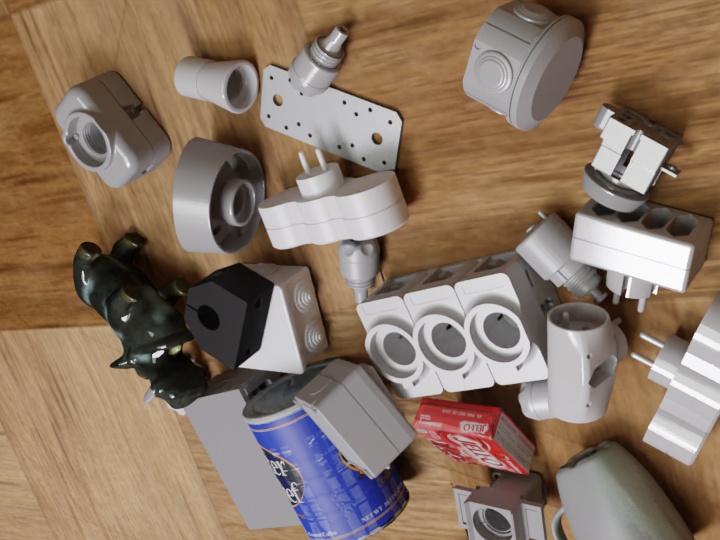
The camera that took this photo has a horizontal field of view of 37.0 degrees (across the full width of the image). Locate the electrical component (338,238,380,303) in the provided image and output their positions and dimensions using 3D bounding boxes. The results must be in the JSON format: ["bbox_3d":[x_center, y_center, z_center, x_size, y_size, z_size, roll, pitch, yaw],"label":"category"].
[{"bbox_3d":[0.000,0.000,0.906,0.035,0.035,0.061,15,126,28],"label":"electrical component"}]

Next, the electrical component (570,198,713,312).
[{"bbox_3d":[0.194,-0.005,0.755,0.083,0.047,0.075,19,125,26],"label":"electrical component"}]

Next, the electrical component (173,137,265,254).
[{"bbox_3d":[-0.126,-0.062,0.921,0.064,0.099,0.099,10,121,24],"label":"electrical component"}]

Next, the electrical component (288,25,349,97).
[{"bbox_3d":[-0.029,-0.164,0.832,0.035,0.035,0.061,47,130,4],"label":"electrical component"}]

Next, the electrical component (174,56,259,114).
[{"bbox_3d":[-0.123,-0.158,0.899,0.065,0.044,0.044,17,124,33],"label":"electrical component"}]

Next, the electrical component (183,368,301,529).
[{"bbox_3d":[-0.095,0.171,1.053,0.089,0.062,0.150,-17,105,41],"label":"electrical component"}]

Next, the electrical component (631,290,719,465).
[{"bbox_3d":[0.231,0.070,0.768,0.074,0.052,0.138,29,128,20],"label":"electrical component"}]

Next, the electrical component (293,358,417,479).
[{"bbox_3d":[0.002,0.125,0.898,0.096,0.061,0.062,51,166,-15],"label":"electrical component"}]

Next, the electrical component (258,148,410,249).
[{"bbox_3d":[-0.029,-0.064,0.874,0.138,0.052,0.073,-5,113,41],"label":"electrical component"}]

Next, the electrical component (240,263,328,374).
[{"bbox_3d":[-0.082,0.042,0.979,0.100,0.048,0.099,3,117,35],"label":"electrical component"}]

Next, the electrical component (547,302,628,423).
[{"bbox_3d":[0.170,0.060,0.789,0.043,0.079,0.077,19,125,40],"label":"electrical component"}]

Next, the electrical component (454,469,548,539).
[{"bbox_3d":[0.125,0.201,0.912,0.081,0.064,0.042,7,119,33],"label":"electrical component"}]

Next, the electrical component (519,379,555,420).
[{"bbox_3d":[0.159,0.100,0.850,0.061,0.035,0.035,-12,108,37],"label":"electrical component"}]

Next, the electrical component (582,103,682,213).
[{"bbox_3d":[0.181,-0.073,0.727,0.066,0.048,0.055,32,122,16],"label":"electrical component"}]

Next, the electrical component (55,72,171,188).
[{"bbox_3d":[-0.228,-0.126,0.980,0.095,0.059,0.054,52,132,-1],"label":"electrical component"}]

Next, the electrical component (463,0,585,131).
[{"bbox_3d":[0.110,-0.138,0.718,0.051,0.080,0.080,33,130,23],"label":"electrical component"}]

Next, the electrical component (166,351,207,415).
[{"bbox_3d":[-0.176,0.112,1.091,0.043,0.043,0.062,22,125,24],"label":"electrical component"}]

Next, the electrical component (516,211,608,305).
[{"bbox_3d":[0.150,-0.006,0.790,0.078,0.040,0.040,46,132,4],"label":"electrical component"}]

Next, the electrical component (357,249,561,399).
[{"bbox_3d":[0.081,0.045,0.855,0.150,0.062,0.089,-14,107,40],"label":"electrical component"}]
